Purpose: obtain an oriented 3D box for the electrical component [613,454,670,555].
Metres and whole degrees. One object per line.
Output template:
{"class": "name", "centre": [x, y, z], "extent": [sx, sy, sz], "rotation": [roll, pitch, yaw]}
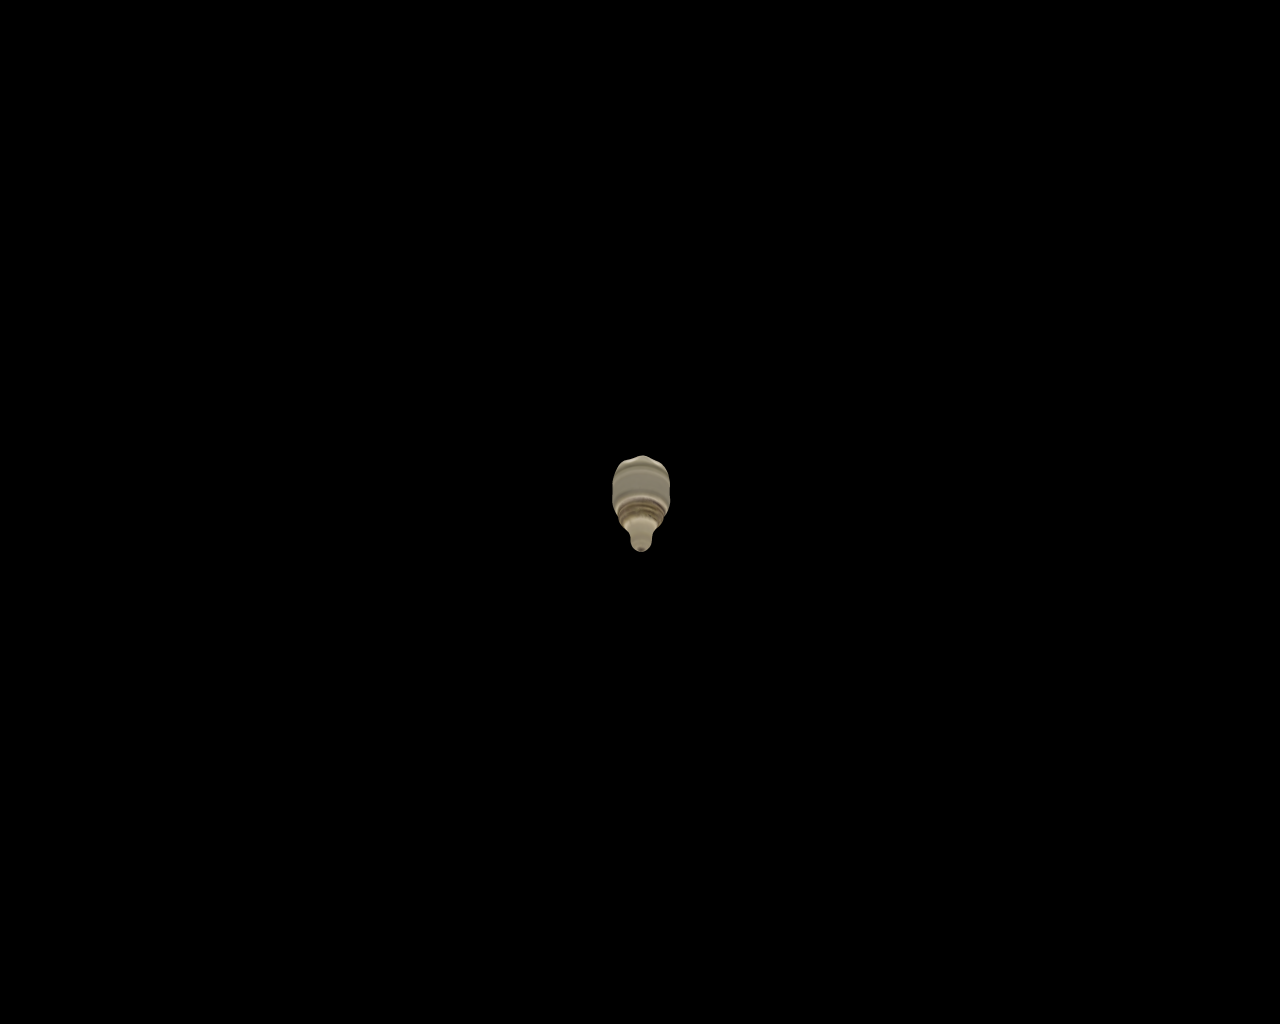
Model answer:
{"class": "electrical component", "centre": [0.001, -0.003, 0.650], "extent": [0.035, 0.061, 0.035], "rotation": [0, -34, 0]}
